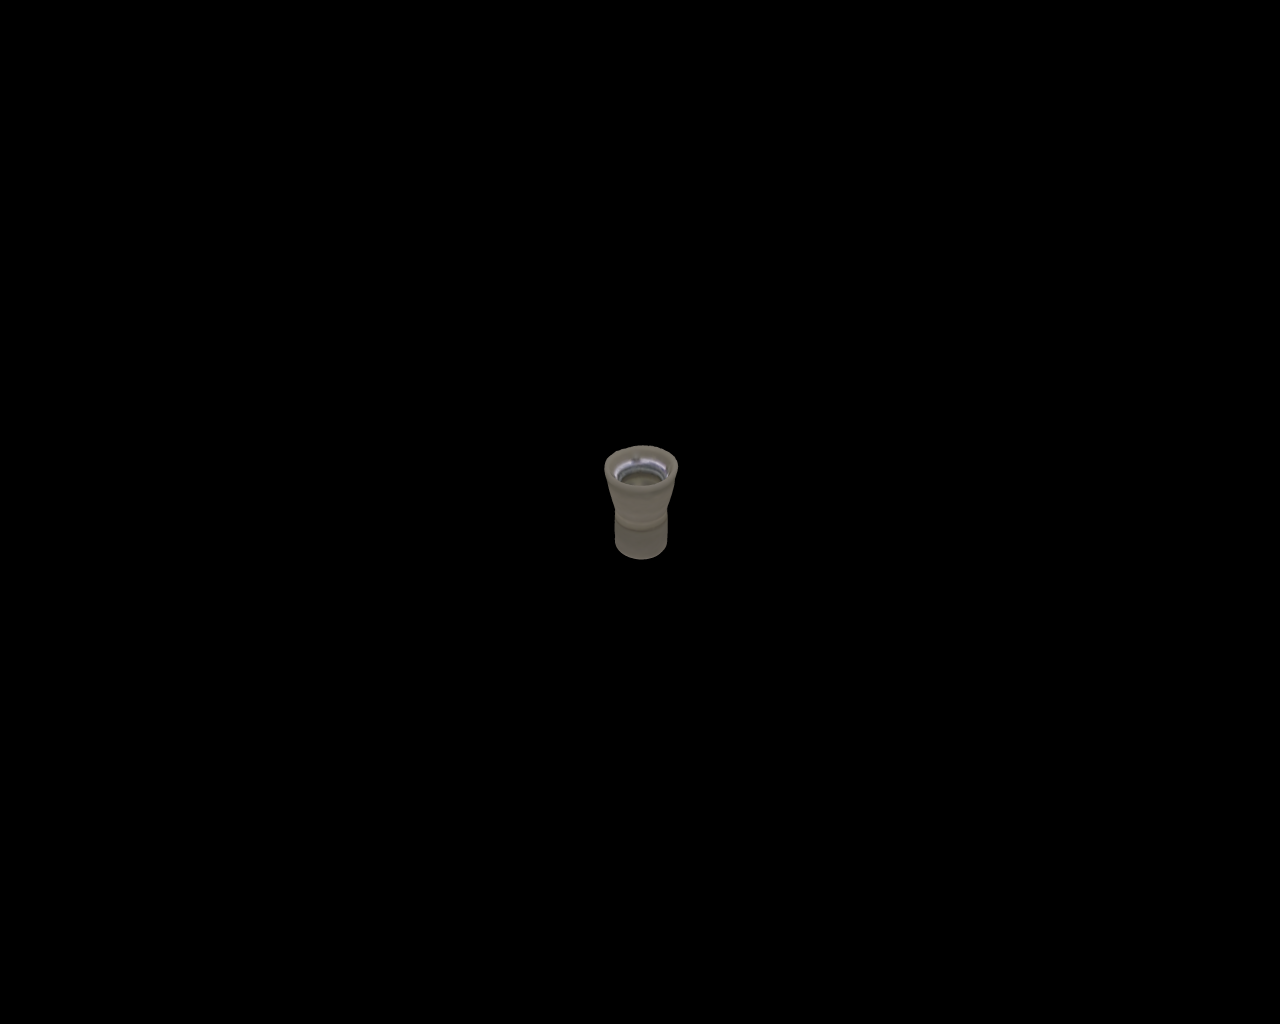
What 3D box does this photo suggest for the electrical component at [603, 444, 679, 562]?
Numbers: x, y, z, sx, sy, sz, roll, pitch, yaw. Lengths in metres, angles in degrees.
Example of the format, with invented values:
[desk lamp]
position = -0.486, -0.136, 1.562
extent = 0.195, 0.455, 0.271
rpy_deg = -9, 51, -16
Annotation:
[electrical component]
position = 0.001, -0.003, 0.650
extent = 0.044, 0.065, 0.044
rpy_deg = 0, 38, 0
